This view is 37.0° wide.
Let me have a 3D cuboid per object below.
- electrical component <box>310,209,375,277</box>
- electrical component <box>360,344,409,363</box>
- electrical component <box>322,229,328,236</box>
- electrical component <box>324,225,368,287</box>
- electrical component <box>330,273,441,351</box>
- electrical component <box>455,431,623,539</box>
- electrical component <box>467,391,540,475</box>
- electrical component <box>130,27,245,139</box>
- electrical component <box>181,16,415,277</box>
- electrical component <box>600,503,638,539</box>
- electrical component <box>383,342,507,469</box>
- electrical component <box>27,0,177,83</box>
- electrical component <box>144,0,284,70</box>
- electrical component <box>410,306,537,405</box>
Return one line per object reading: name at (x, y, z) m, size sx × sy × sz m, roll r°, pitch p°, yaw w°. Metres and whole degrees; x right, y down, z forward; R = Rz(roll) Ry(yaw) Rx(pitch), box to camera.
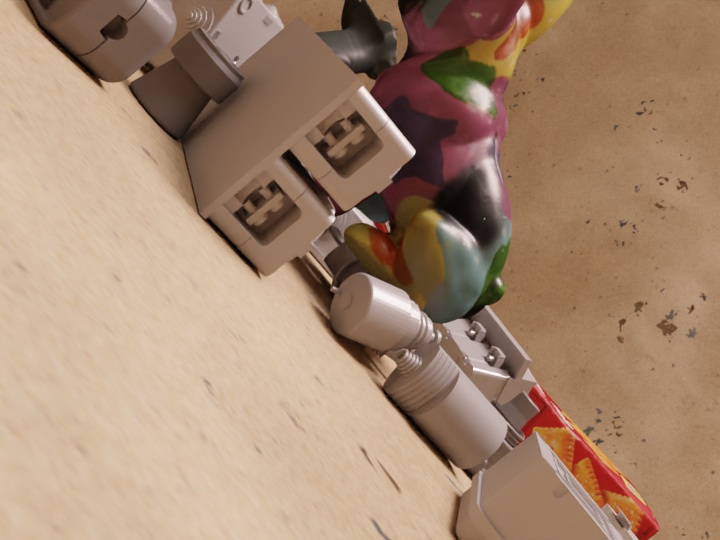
electrical component at (-0.029, -0.046, 0.861) m, size 0.099 × 0.048 × 0.099 m, roll 49°, pitch 5°, yaw -12°
electrical component at (0.015, 0.040, 0.698) m, size 0.061 × 0.035 × 0.035 m, roll 53°, pitch 5°, yaw 2°
electrical component at (-0.046, -0.048, 0.768) m, size 0.078 × 0.040 × 0.040 m, roll 45°, pitch 8°, yaw -49°
electrical component at (0.000, 0.000, 0.780) m, size 0.079 × 0.044 × 0.077 m, roll 58°, pitch 6°, yaw 9°
electrical component at (0.018, 0.031, 0.660) m, size 0.078 × 0.040 × 0.040 m, roll 24°, pitch 19°, yaw -33°
electrical component at (0.095, 0.137, 0.564) m, size 0.078 × 0.057 × 0.113 m, roll 51°, pitch 5°, yaw 5°
electrical component at (0.091, 0.107, 0.720) m, size 0.048 × 0.062 × 0.048 m, roll 50°, pitch 5°, yaw -6°
electrical component at (-0.104, -0.113, 0.651) m, size 0.045 × 0.055 × 0.045 m, roll 49°, pitch 5°, yaw -6°
electrical component at (-0.043, -0.077, 0.635) m, size 0.060 × 0.105 × 0.186 m, roll 48°, pitch 5°, yaw -25°
electrical component at (0.161, 0.201, 0.643) m, size 0.078 × 0.063 × 0.121 m, roll 48°, pitch 5°, yaw -26°
electrical component at (0.050, 0.079, 0.661) m, size 0.081 × 0.043 × 0.043 m, roll 48°, pitch 5°, yaw -20°
electrical component at (-0.141, -0.147, 0.576) m, size 0.059 × 0.054 × 0.095 m, roll 45°, pitch 7°, yaw -50°
electrical component at (-0.104, -0.162, 0.773) m, size 0.048 × 0.099 × 0.100 m, roll 39°, pitch 0°, yaw 23°
electrical component at (0.087, 0.073, 0.894) m, size 0.063 × 0.078 × 0.121 m, roll 15°, pitch 21°, yaw -25°
